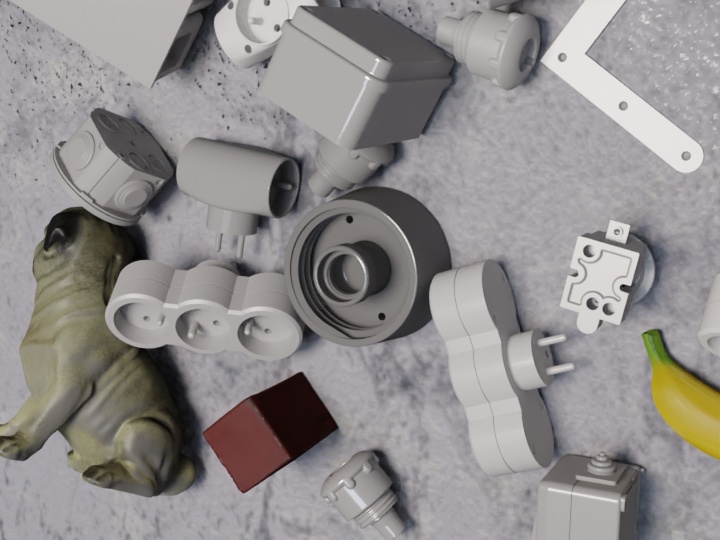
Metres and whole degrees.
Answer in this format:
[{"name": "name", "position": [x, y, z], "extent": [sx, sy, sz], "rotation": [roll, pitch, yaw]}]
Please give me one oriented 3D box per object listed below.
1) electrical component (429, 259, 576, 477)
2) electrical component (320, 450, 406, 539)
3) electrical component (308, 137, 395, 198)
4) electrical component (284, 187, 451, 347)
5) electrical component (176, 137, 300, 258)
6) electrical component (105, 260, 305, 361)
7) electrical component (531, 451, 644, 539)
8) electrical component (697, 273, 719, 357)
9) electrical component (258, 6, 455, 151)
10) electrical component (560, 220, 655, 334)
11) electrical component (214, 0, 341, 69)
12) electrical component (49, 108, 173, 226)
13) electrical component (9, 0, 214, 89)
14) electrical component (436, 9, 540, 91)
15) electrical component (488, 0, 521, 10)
[{"name": "electrical component", "position": [0.100, 0.060, 0.688], "extent": [0.074, 0.052, 0.138], "rotation": [-16, 91, 27]}, {"name": "electrical component", "position": [0.006, 0.162, 0.757], "extent": [0.048, 0.048, 0.062], "rotation": [-42, 86, 25]}, {"name": "electrical component", "position": [-0.010, -0.075, 0.726], "extent": [0.048, 0.048, 0.062], "rotation": [52, 123, 10]}, {"name": "electrical component", "position": [0.000, 0.000, 0.723], "extent": [0.108, 0.060, 0.108], "rotation": [4, 100, 25]}, {"name": "electrical component", "position": [-0.089, -0.049, 0.767], "extent": [0.077, 0.044, 0.079], "rotation": [15, 105, 23]}, {"name": "electrical component", "position": [-0.106, 0.018, 0.773], "extent": [0.138, 0.073, 0.052], "rotation": [6, 130, 1]}, {"name": "electrical component", "position": [0.141, 0.159, 0.679], "extent": [0.061, 0.062, 0.096], "rotation": [6, 101, 25]}, {"name": "electrical component", "position": [0.268, 0.022, 0.601], "extent": [0.138, 0.052, 0.073], "rotation": [14, 71, 27]}, {"name": "electrical component", "position": [0.001, -0.122, 0.673], "extent": [0.078, 0.113, 0.057], "rotation": [35, 115, 17]}, {"name": "electrical component", "position": [0.152, 0.002, 0.652], "extent": [0.048, 0.055, 0.066], "rotation": [18, 106, 22]}, {"name": "electrical component", "position": [-0.063, -0.189, 0.732], "extent": [0.077, 0.044, 0.079], "rotation": [-23, 88, 27]}, {"name": "electrical component", "position": [-0.182, -0.075, 0.790], "extent": [0.051, 0.080, 0.080], "rotation": [-45, 78, 19]}, {"name": "electrical component", "position": [-0.193, -0.227, 0.754], "extent": [0.186, 0.060, 0.105], "rotation": [32, 116, -1]}, {"name": "electrical component", "position": [0.078, -0.142, 0.672], "extent": [0.062, 0.048, 0.048], "rotation": [24, 108, 28]}, {"name": "electrical component", "position": [0.090, -0.206, 0.627], "extent": [0.064, 0.099, 0.099], "rotation": [-7, 95, 21]}]
